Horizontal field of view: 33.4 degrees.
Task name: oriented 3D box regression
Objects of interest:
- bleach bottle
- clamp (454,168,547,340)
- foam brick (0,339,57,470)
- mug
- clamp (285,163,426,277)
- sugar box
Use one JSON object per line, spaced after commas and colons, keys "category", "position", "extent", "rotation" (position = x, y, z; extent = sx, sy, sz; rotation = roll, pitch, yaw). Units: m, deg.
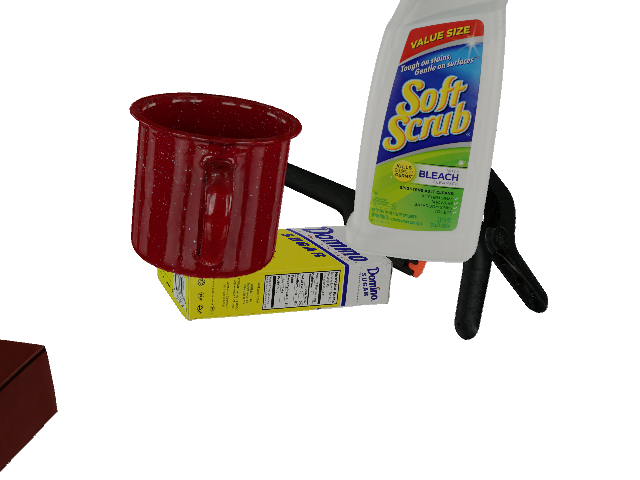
{"category": "bleach bottle", "position": [0.075, -0.111, 0.748], "extent": [0.102, 0.251, 0.068], "rotation": [7, 25, 10]}
{"category": "clamp", "position": [0.153, 0.009, 1.012], "extent": [0.039, 0.171, 0.120], "rotation": [-14, 9, 47]}
{"category": "foam brick", "position": [-0.213, 0.105, 0.677], "extent": [0.053, 0.051, 0.078], "rotation": [6, 29, 22]}
{"category": "mug", "position": [-0.059, -0.026, 0.578], "extent": [0.093, 0.081, 0.117], "rotation": [3, 21, -13]}
{"category": "clamp", "position": [0.046, -0.040, 1.196], "extent": [0.164, 0.210, 0.036], "rotation": [-14, -37, -23]}
{"category": "sugar box", "position": [-0.039, 0.024, 0.888], "extent": [0.176, 0.048, 0.093], "rotation": [-6, 24, -22]}
